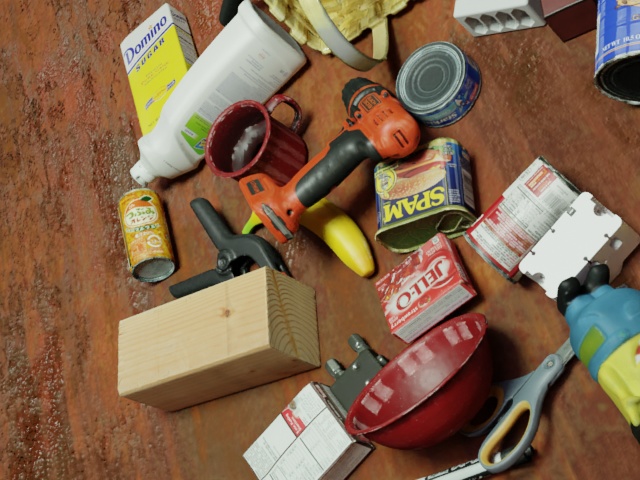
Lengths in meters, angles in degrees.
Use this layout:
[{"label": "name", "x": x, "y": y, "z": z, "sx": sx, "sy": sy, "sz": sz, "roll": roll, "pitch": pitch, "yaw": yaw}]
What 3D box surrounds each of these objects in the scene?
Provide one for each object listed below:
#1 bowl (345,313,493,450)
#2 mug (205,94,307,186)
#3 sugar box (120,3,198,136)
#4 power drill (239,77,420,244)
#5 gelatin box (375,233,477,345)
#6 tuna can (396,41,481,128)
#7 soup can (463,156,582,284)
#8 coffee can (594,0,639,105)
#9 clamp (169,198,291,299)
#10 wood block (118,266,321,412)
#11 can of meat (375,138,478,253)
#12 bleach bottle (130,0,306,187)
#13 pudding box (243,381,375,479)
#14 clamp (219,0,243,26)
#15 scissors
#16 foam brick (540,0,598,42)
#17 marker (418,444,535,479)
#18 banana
[{"label": "bowl", "x": 0.100, "y": 0.138, "z": 0.959, "sx": 0.162, "sy": 0.162, "sz": 0.055, "roll": -36, "pitch": 98, "yaw": 20}, {"label": "mug", "x": -0.062, "y": -0.109, "z": 1.200, "sx": 0.093, "sy": 0.081, "sz": 0.117, "roll": 36, "pitch": 95, "yaw": 41}, {"label": "sugar box", "x": -0.200, "y": -0.213, "z": 1.374, "sx": 0.093, "sy": 0.048, "sz": 0.176, "roll": -36, "pitch": 55, "yaw": 21}, {"label": "power drill", "x": 0.005, "y": -0.091, "z": 1.108, "sx": 0.188, "sy": 0.057, "sz": 0.184, "roll": -39, "pitch": 24, "yaw": 5}, {"label": "gelatin box", "x": 0.101, "y": 0.047, "z": 1.034, "sx": 0.089, "sy": 0.030, "sz": 0.073, "roll": -39, "pitch": 38, "yaw": 19}, {"label": "tuna can", "x": 0.122, "y": -0.163, "z": 1.113, "sx": 0.086, "sy": 0.033, "sz": 0.086, "roll": -15, "pitch": 63, "yaw": 32}, {"label": "soup can", "x": 0.190, "y": -0.018, "z": 0.978, "sx": 0.102, "sy": 0.068, "sz": 0.069, "roll": -47, "pitch": 50, "yaw": 12}, {"label": "coffee can", "x": 0.299, "y": -0.205, "z": 0.950, "sx": 0.103, "sy": 0.102, "sz": 0.140, "roll": -6, "pitch": 68, "yaw": 36}, {"label": "clamp", "x": -0.105, "y": 0.035, "z": 1.203, "sx": 0.172, "sy": 0.039, "sz": 0.120, "roll": 30, "pitch": 109, "yaw": 39}, {"label": "wood block", "x": -0.111, "y": 0.110, "z": 1.142, "sx": 0.206, "sy": 0.090, "sz": 0.091, "roll": -21, "pitch": 59, "yaw": 30}, {"label": "can of meat", "x": 0.104, "y": -0.045, "z": 1.064, "sx": 0.102, "sy": 0.057, "sz": 0.084, "roll": -19, "pitch": 58, "yaw": 30}, {"label": "bleach bottle", "x": -0.137, "y": -0.160, "z": 1.264, "sx": 0.251, "sy": 0.102, "sz": 0.068, "roll": -42, "pitch": 43, "yaw": 14}, {"label": "pudding box", "x": -0.013, "y": 0.210, "z": 1.059, "sx": 0.113, "sy": 0.039, "sz": 0.090, "roll": -50, "pitch": 51, "yaw": 12}, {"label": "clamp", "x": -0.091, "y": -0.322, "z": 1.257, "sx": 0.036, "sy": 0.210, "sz": 0.165, "roll": 24, "pitch": 105, "yaw": -2}, {"label": "scissors", "x": 0.191, "y": 0.115, "z": 0.954, "sx": 0.096, "sy": 0.016, "sz": 0.201, "roll": 16, "pitch": 69, "yaw": 56}, {"label": "foam brick", "x": 0.244, "y": -0.246, "z": 1.042, "sx": 0.051, "sy": 0.052, "sz": 0.078, "roll": -21, "pitch": 60, "yaw": 29}, {"label": "marker", "x": 0.137, "y": 0.207, "z": 0.957, "sx": 0.121, "sy": 0.020, "sz": 0.020, "roll": -27, "pitch": 57, "yaw": 26}, {"label": "banana", "x": -0.009, "y": -0.017, "z": 1.155, "sx": 0.198, "sy": 0.037, "sz": 0.070, "roll": 19, "pitch": 113, "yaw": 44}]
